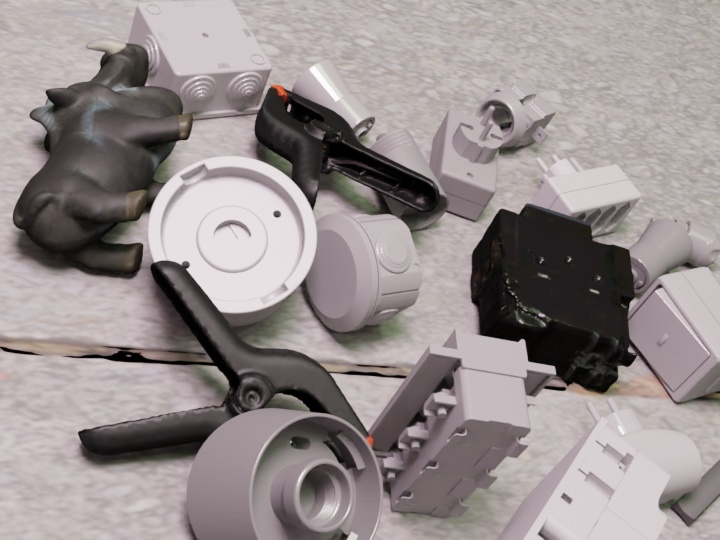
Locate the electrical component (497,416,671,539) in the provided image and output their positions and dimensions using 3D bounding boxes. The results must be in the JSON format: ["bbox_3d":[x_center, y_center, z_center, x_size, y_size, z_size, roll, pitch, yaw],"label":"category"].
[{"bbox_3d":[0.099,0.183,0.603,0.060,0.105,0.186,38,46,9],"label":"electrical component"}]

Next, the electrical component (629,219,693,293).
[{"bbox_3d":[0.238,-0.009,0.883,0.044,0.044,0.065,45,52,16],"label":"electrical component"}]

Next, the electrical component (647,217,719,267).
[{"bbox_3d":[0.276,-0.027,0.921,0.061,0.035,0.035,25,45,0],"label":"electrical component"}]

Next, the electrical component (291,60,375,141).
[{"bbox_3d":[-0.019,-0.132,0.870,0.044,0.044,0.065,-29,72,-40],"label":"electrical component"}]

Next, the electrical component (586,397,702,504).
[{"bbox_3d":[0.182,0.122,0.739,0.077,0.043,0.079,-5,54,-29],"label":"electrical component"}]

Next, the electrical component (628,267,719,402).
[{"bbox_3d":[0.253,0.055,0.819,0.061,0.061,0.096,-10,56,-31],"label":"electrical component"}]

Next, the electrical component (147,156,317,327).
[{"bbox_3d":[-0.086,-0.014,0.713,0.108,0.060,0.108,4,70,-10],"label":"electrical component"}]

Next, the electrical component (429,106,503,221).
[{"bbox_3d":[0.091,-0.098,0.866,0.047,0.075,0.083,19,46,-9],"label":"electrical component"}]

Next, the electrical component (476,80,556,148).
[{"bbox_3d":[0.133,-0.134,0.940,0.066,0.048,0.055,47,40,17],"label":"electrical component"}]

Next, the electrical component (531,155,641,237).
[{"bbox_3d":[0.175,-0.068,0.899,0.083,0.047,0.075,-13,58,-33],"label":"electrical component"}]

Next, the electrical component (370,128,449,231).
[{"bbox_3d":[0.033,-0.075,0.841,0.043,0.043,0.081,-7,55,-30],"label":"electrical component"}]

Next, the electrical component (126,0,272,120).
[{"bbox_3d":[-0.127,-0.167,0.843,0.100,0.048,0.099,-11,57,-33],"label":"electrical component"}]

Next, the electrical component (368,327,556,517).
[{"bbox_3d":[0.056,0.097,0.647,0.079,0.121,0.063,11,50,-16],"label":"electrical component"}]

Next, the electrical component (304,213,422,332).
[{"bbox_3d":[0.000,0.000,0.736,0.051,0.080,0.080,-8,55,-37],"label":"electrical component"}]

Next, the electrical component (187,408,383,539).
[{"bbox_3d":[-0.039,0.127,0.606,0.099,0.064,0.099,8,76,-36],"label":"electrical component"}]
